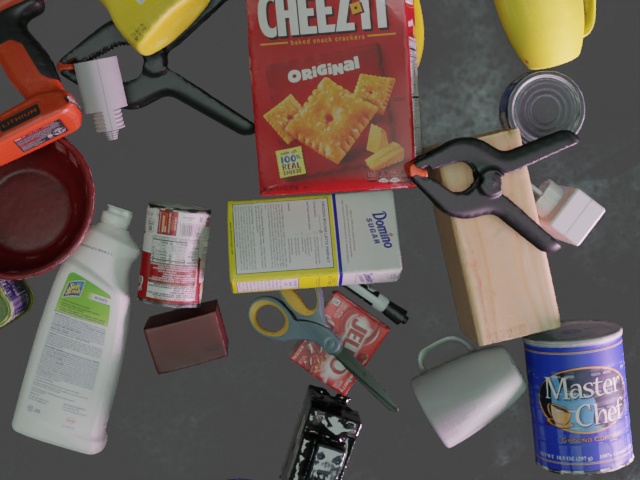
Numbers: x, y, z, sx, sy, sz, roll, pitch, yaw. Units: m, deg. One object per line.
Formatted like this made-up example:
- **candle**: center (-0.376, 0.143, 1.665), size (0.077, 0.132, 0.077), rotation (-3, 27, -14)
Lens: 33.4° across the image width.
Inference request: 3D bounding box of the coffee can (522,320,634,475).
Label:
- **coffee can**: center (0.271, 0.163, 1.121), size (0.103, 0.103, 0.140), rotation (-7, 96, -2)

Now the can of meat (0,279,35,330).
- **can of meat**: center (-0.353, 0.075, 1.094), size (0.102, 0.084, 0.057), rotation (-32, 96, 1)

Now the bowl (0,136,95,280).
- **bowl**: center (-0.305, -0.035, 1.089), size (0.162, 0.055, 0.162), rotation (0, 79, 1)

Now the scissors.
- **scissors**: center (-0.006, 0.113, 1.110), size (0.096, 0.016, 0.202), rotation (-34, 71, 12)

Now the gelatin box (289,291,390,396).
- **gelatin box**: center (0.021, 0.110, 1.141), size (0.073, 0.030, 0.089), rotation (35, 93, -5)

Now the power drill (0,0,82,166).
- **power drill**: center (-0.332, -0.172, 1.061), size (0.184, 0.057, 0.188), rotation (-26, 78, -1)

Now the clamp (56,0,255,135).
- **clamp**: center (-0.164, -0.195, 1.101), size (0.210, 0.036, 0.164), rotation (3, 95, 0)

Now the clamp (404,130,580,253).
- **clamp**: center (0.168, -0.047, 1.039), size (0.171, 0.039, 0.120), rotation (-1, 91, -4)

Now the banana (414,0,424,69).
- **banana**: center (0.071, -0.240, 1.108), size (0.069, 0.037, 0.198), rotation (-7, 96, -4)

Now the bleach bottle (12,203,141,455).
- **bleach bottle**: center (-0.238, 0.088, 1.112), size (0.102, 0.068, 0.251), rotation (18, 92, -3)

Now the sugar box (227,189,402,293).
- **sugar box**: center (-0.007, 0.002, 1.109), size (0.176, 0.048, 0.093), rotation (-3, 69, -4)

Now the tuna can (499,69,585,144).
- **tuna can**: center (0.235, -0.137, 1.127), size (0.086, 0.034, 0.086), rotation (0, 95, -3)

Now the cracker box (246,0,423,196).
- **cracker box**: center (0.016, -0.155, 1.079), size (0.164, 0.072, 0.214), rotation (-2, 97, 12)

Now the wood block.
- **wood block**: center (0.176, -0.005, 1.108), size (0.090, 0.091, 0.206), rotation (-13, 95, -2)

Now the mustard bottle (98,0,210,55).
- **mustard bottle**: center (-0.204, -0.279, 1.066), size (0.096, 0.058, 0.192), rotation (-44, 77, -3)

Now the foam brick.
- **foam brick**: center (-0.139, 0.102, 1.122), size (0.078, 0.051, 0.053), rotation (-14, 102, -2)

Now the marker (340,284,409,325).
- **marker**: center (0.044, 0.053, 1.143), size (0.121, 0.020, 0.020), rotation (36, 93, -5)

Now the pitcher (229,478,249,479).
- **pitcher**: center (-0.080, 0.386, 1.110), size (0.144, 0.149, 0.243), rotation (9, 98, -17)

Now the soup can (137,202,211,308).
- **soup can**: center (-0.151, 0.015, 1.106), size (0.068, 0.068, 0.102), rotation (7, 94, -3)
